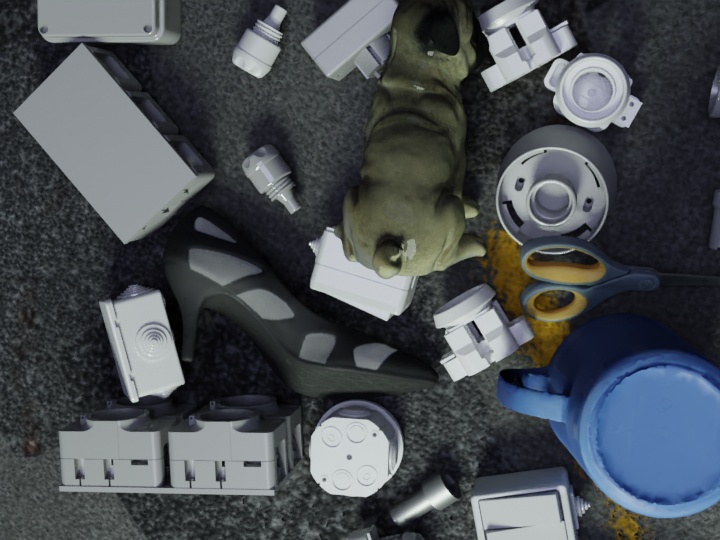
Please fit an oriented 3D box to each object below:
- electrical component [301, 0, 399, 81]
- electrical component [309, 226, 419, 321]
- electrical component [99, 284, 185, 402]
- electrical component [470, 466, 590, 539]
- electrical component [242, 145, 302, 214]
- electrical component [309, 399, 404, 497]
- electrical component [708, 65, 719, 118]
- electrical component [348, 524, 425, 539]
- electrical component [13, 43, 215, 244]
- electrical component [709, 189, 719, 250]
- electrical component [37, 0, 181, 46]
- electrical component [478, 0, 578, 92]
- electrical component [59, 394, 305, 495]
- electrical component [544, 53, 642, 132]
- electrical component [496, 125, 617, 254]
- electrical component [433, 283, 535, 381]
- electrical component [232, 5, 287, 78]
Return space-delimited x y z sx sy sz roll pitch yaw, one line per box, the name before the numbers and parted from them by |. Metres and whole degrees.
electrical component | 0.009 -0.185 0.896 0.083 0.047 0.075 -39 88 12
electrical component | 0.000 0.000 0.909 0.096 0.062 0.061 17 99 8
electrical component | -0.189 0.063 0.934 0.048 0.100 0.099 -16 93 -17
electrical component | 0.145 0.206 0.904 0.096 0.061 0.061 -10 94 12
electrical component | -0.073 -0.076 0.929 0.035 0.035 0.061 -36 91 12
electrical component | -0.004 0.155 0.932 0.080 0.051 0.080 1 96 11
electrical component | 0.307 -0.137 0.846 0.055 0.045 0.045 11 98 9
electrical component | 0.030 0.259 0.933 0.057 0.058 0.078 -17 93 15
electrical component | -0.211 -0.109 0.938 0.089 0.062 0.150 -41 87 12
electrical component | 0.301 -0.039 0.861 0.040 0.040 0.046 9 103 10
electrical component | -0.217 -0.234 0.928 0.113 0.057 0.078 2 96 10
electrical component | 0.127 -0.188 0.869 0.078 0.058 0.057 -28 93 12
electrical component | -0.152 0.148 0.931 0.186 0.105 0.060 -1 95 11
electrical component | 0.186 -0.143 0.862 0.078 0.057 0.058 30 100 6
electrical component | 0.160 -0.064 0.884 0.099 0.064 0.099 5 110 14
electrical component | 0.098 0.048 0.899 0.078 0.058 0.057 -31 93 12
electrical component | -0.082 -0.197 0.919 0.035 0.035 0.061 32 98 6
